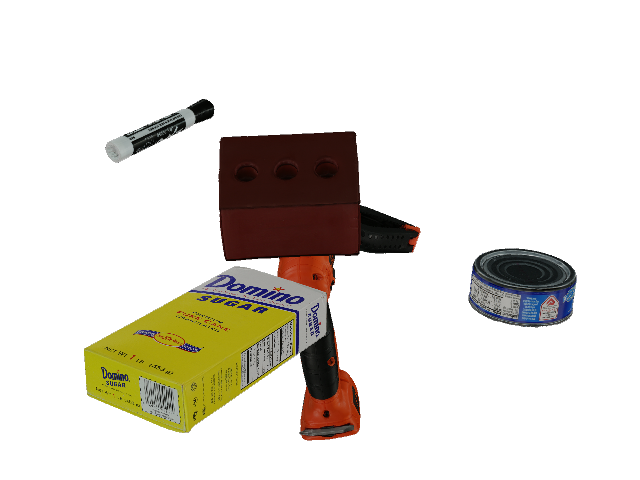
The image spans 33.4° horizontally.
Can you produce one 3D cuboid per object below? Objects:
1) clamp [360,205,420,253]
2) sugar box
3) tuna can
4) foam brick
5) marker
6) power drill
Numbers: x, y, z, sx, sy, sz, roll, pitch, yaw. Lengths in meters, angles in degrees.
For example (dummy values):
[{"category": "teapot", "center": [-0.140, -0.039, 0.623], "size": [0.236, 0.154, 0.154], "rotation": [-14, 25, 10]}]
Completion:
[{"category": "clamp", "center": [0.011, -0.019, 1.177], "size": [0.210, 0.036, 0.164], "rotation": [15, 21, -9]}, {"category": "sugar box", "center": [-0.080, 0.074, 0.792], "size": [0.093, 0.048, 0.175], "rotation": [15, 29, 29]}, {"category": "tuna can", "center": [0.166, 0.037, 0.876], "size": [0.086, 0.034, 0.086], "rotation": [2, 22, -1]}, {"category": "foam brick", "center": [-0.017, -0.025, 0.598], "size": [0.078, 0.053, 0.051], "rotation": [-3, -34, 1]}, {"category": "marker", "center": [-0.137, -0.098, 0.934], "size": [0.020, 0.020, 0.120], "rotation": [0, 24, 42]}, {"category": "power drill", "center": [-0.004, 0.078, 1.009], "size": [0.057, 0.187, 0.184], "rotation": [-8, 19, 6]}]
